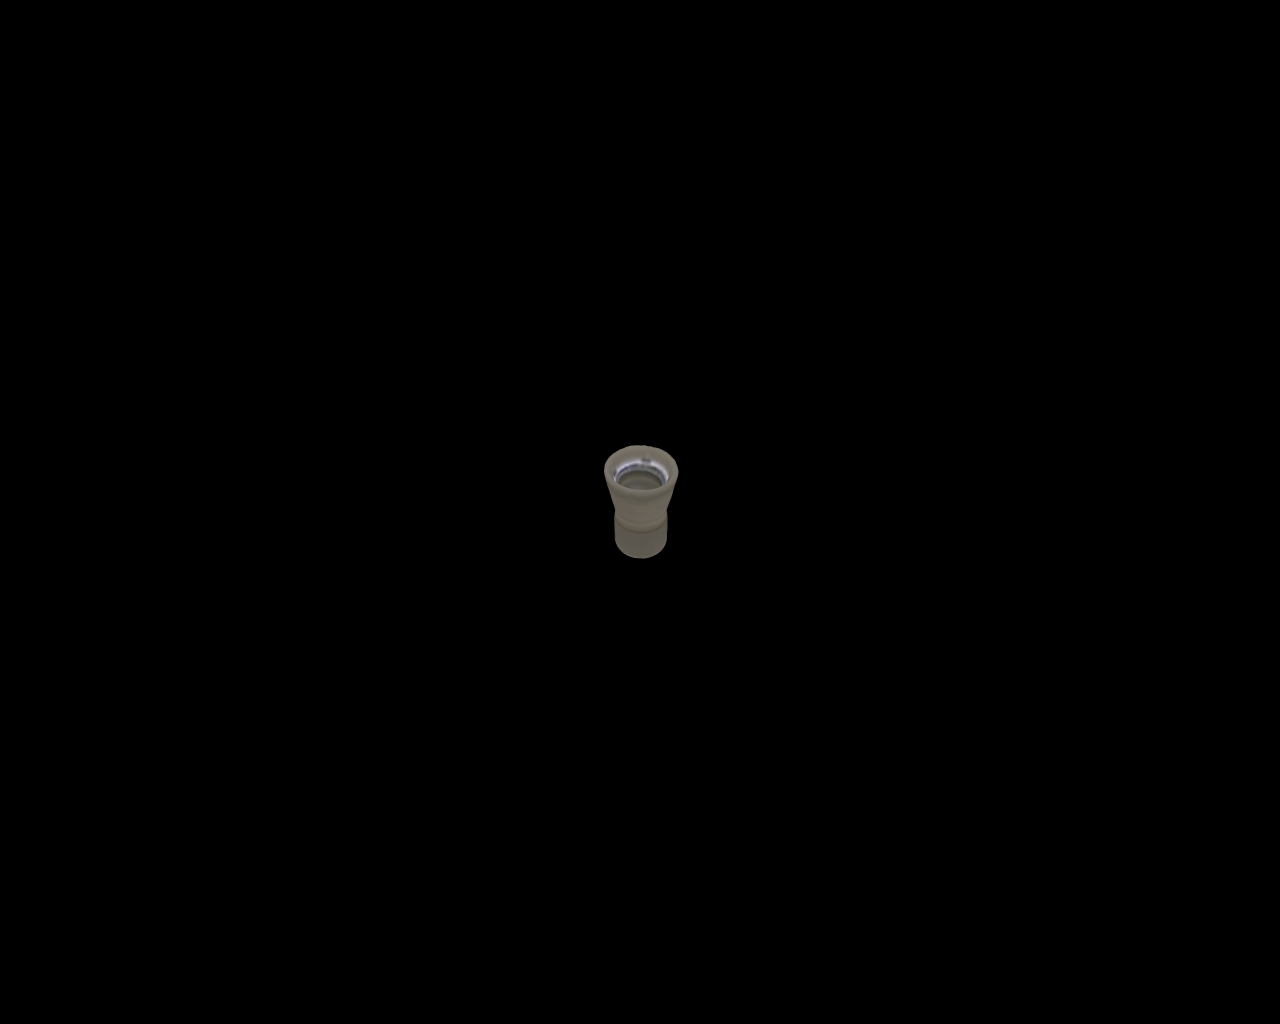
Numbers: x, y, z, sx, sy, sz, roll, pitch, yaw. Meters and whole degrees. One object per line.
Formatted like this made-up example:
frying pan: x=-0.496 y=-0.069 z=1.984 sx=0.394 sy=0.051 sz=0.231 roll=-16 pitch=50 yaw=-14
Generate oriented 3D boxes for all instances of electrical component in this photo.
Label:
electrical component: x=0.001 y=-0.003 z=0.650 sx=0.044 sy=0.065 sz=0.044 roll=0 pitch=43 yaw=0
